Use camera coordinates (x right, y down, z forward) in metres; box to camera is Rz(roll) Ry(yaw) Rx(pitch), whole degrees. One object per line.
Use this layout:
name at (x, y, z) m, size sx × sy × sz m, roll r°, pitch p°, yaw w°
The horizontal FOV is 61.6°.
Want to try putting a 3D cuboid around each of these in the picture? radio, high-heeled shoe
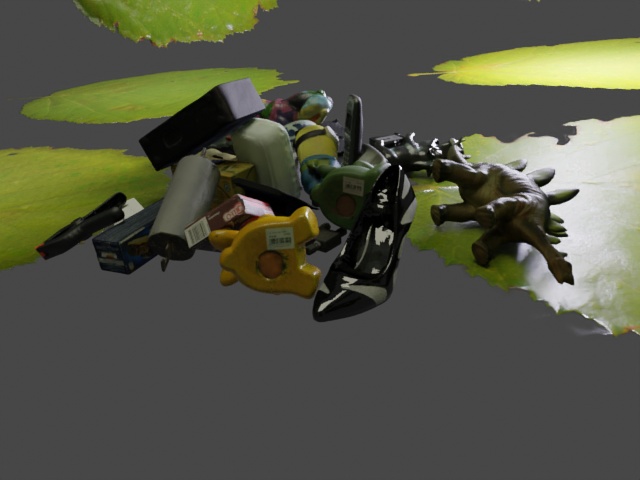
radio at (-0.228, -0.218, 1.026) m, size 0.230 × 0.073 × 0.131 m, roll -26°, pitch 9°, yaw 29°
high-heeled shoe at (0.062, -0.002, 0.713) m, size 0.086 × 0.145 × 0.249 m, roll 10°, pitch 28°, yaw 30°

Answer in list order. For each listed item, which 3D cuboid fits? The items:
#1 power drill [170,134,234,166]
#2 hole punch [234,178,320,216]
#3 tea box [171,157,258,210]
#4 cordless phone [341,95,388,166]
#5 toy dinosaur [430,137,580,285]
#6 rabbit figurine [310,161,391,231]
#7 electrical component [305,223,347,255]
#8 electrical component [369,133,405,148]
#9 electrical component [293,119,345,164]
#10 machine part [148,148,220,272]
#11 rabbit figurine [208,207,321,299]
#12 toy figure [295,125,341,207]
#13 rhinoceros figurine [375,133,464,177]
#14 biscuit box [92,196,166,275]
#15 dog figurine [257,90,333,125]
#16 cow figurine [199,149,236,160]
power drill at (-0.250, -0.220, 1.300) m, size 0.207 × 0.085 × 0.232 m, roll -31°, pitch 34°, yaw -34°
hole punch at (-0.087, -0.044, 0.915) m, size 0.142 × 0.092 × 0.115 m, roll 15°, pitch 1°, yaw 33°
tea box at (-0.197, -0.099, 1.020) m, size 0.170 × 0.098 × 0.068 m, roll 15°, pitch 34°, yaw 34°
cordless phone at (0.080, -0.174, 1.016) m, size 0.089 × 0.184 × 0.147 m, roll -6°, pitch 25°, yaw -11°
toy dinosaur at (0.281, -0.075, 0.873) m, size 0.199 × 0.104 × 0.472 m, roll -4°, pitch 34°, yaw -13°
rabbit figurine at (0.071, -0.076, 0.903) m, size 0.159 × 0.121 × 0.170 m, roll 4°, pitch 18°, yaw 31°
electrical component at (-0.002, -0.003, 0.866) m, size 0.063 × 0.021 × 0.094 m, roll 15°, pitch 33°, yaw 37°
electrical component at (0.142, -0.205, 1.220) m, size 0.119 × 0.047 × 0.075 m, roll -13°, pitch 26°, yaw -16°
electrical component at (0.022, -0.193, 1.158) m, size 0.115 × 0.058 × 0.134 m, roll -23°, pitch 60°, yaw -26°
machine part at (-0.220, -0.054, 0.883) m, size 0.079 × 0.079 × 0.243 m, roll 0°, pitch 55°, yaw 13°
rabbit figurine at (-0.071, 0.020, 0.768) m, size 0.162 × 0.121 × 0.173 m, roll -13°, pitch 11°, yaw 6°
toy figure at (-0.004, -0.147, 1.029) m, size 0.089 × 0.082 × 0.180 m, roll 10°, pitch 56°, yaw -14°
rhinoceros figurine at (0.202, -0.175, 1.116) m, size 0.190 × 0.073 × 0.112 m, roll -10°, pitch 25°, yaw -7°
biscuit box at (-0.284, -0.016, 0.912) m, size 0.063 × 0.059 × 0.203 m, roll 6°, pitch 29°, yaw 25°
dog figurine at (-0.099, -0.321, 1.321) m, size 0.219 × 0.191 × 0.108 m, roll 30°, pitch 34°, yaw -8°
cow figurine at (-0.199, -0.149, 1.146) m, size 0.127 × 0.085 × 0.195 m, roll -29°, pitch 32°, yaw -30°
